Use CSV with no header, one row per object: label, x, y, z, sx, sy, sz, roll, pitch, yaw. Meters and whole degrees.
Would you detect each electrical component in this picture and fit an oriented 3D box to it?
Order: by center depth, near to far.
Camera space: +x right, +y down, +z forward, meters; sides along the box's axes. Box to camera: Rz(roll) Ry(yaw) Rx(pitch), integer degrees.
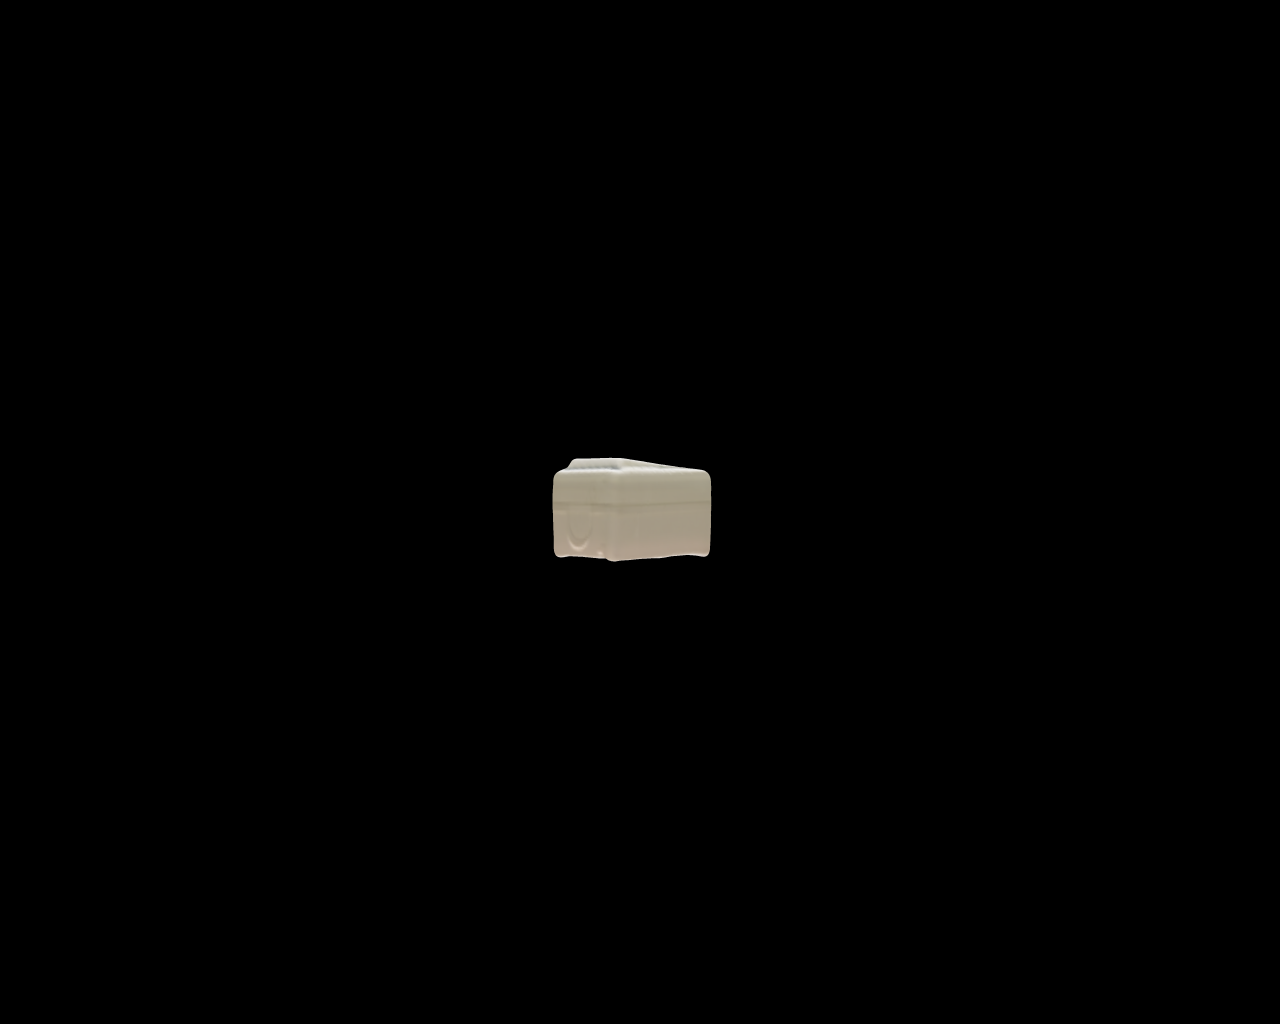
electrical component,0.001,-0.003,0.650,0.096,0.061,0.061,-2,3,-40
